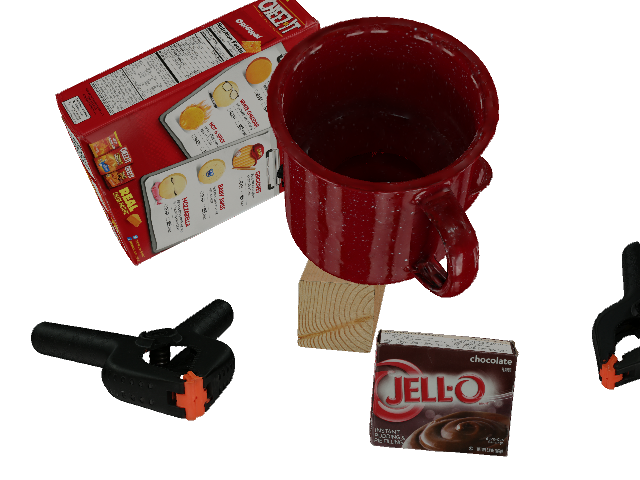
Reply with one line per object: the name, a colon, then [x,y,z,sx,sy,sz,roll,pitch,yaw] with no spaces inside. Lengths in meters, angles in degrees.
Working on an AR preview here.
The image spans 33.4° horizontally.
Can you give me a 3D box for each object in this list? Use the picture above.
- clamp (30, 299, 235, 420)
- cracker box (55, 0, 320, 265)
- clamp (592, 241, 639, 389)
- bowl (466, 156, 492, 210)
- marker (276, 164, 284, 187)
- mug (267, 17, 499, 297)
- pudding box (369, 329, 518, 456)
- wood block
clamp: [-0.111,0.083,0.796,0.164,0.036,0.210,-9,14,-27]
cracker box: [-0.096,-0.094,0.902,0.213,0.072,0.164,-28,-38,-12]
clamp: [0.295,0.065,0.978,0.171,0.039,0.120,-35,39,-26]
bowl: [0.096,-0.054,1.115,0.162,0.055,0.162,2,28,-1]
marker: [0.028,-0.025,0.709,0.121,0.020,0.020,21,-5,-13]
mug: [0.031,-0.025,0.452,0.093,0.117,0.081,-26,-30,-17]
pudding box: [0.098,0.122,0.860,0.113,0.090,0.039,3,18,3]
wood block: [0.032,0.053,1.342,0.091,0.090,0.206,4,22,7]
